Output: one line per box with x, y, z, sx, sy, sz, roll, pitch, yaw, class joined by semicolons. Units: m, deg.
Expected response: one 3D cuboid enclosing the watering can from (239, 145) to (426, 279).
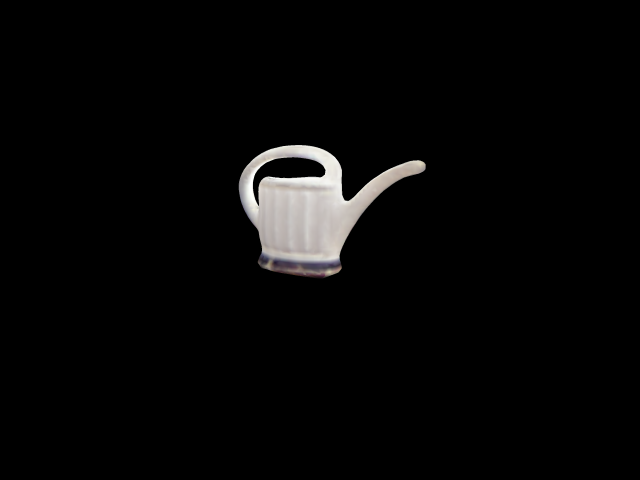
0.003;-0.043;0.850;0.348;0.222;0.105;7;12;31;watering can
